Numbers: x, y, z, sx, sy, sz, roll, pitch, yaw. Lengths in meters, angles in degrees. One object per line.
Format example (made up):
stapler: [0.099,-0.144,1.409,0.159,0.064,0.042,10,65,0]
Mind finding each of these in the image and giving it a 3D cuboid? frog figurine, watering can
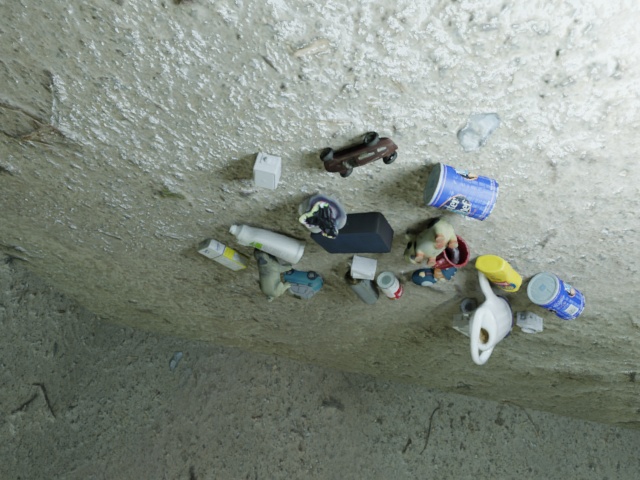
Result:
frog figurine: [0.004,-0.074,1.472,0.137,0.122,0.161,7,10,-3]
watering can: [0.561,0.238,1.697,0.104,0.344,0.226,12,16,39]
